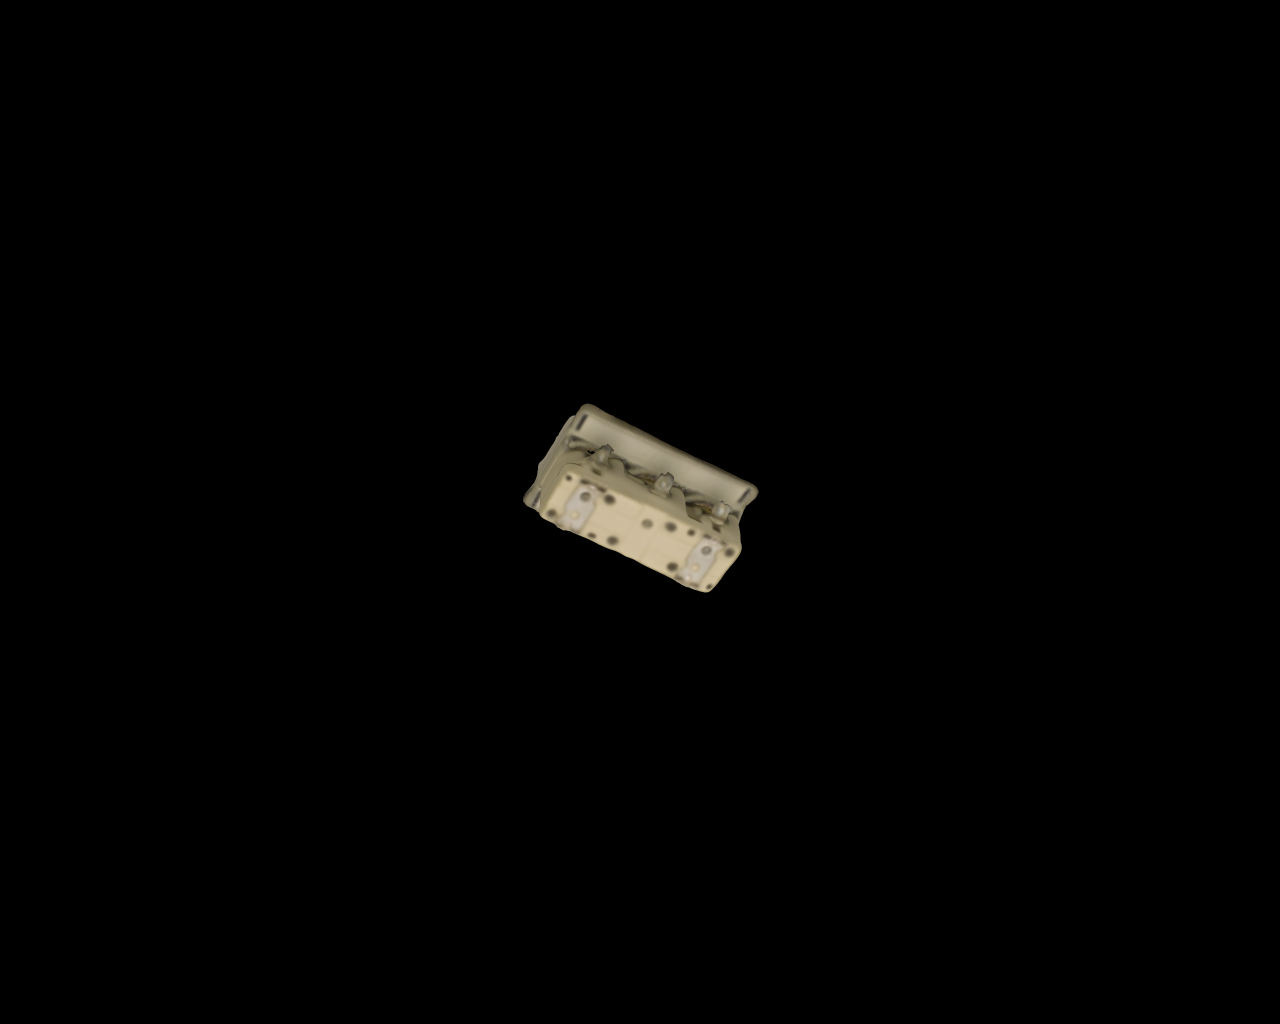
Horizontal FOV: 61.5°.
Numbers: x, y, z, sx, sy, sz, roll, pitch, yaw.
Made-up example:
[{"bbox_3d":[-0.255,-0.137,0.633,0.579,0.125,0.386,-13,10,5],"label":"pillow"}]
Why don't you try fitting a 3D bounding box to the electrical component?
[{"bbox_3d":[0.001,-0.003,0.650,0.121,0.078,0.063,26,30,-17],"label":"electrical component"}]
